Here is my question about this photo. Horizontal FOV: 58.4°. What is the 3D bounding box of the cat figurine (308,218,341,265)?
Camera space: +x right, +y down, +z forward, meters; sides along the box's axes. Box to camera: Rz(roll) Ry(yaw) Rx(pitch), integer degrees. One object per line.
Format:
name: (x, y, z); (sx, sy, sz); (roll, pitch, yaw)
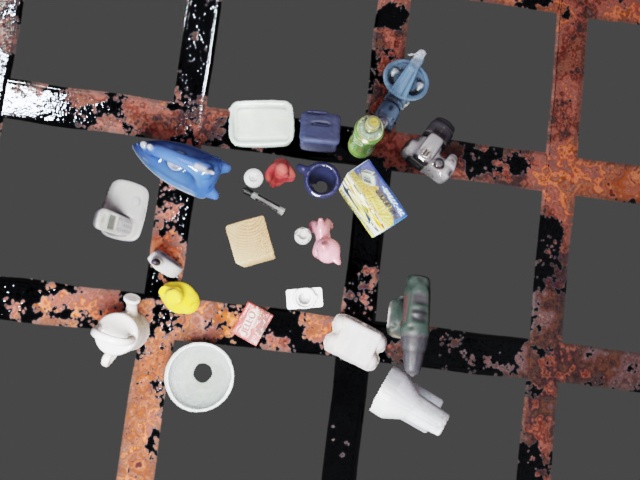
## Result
cat figurine: (0.013, 0.005, 1.425); (0.067, 0.117, 0.128); (-12, 86, -4)

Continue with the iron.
iron: (-0.356, -0.196, 1.403); (0.258, 0.141, 0.119); (22, 84, -2)

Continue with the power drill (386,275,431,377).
power drill: (0.216, 0.200, 1.378); (0.075, 0.208, 0.230); (7, 85, -3)

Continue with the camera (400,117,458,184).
camera: (0.302, -0.239, 1.473); (0.143, 0.100, 0.137); (36, 84, 0)

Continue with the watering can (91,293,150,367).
watering can: (-0.470, 0.210, 1.336); (0.101, 0.194, 0.173); (1, 85, -4)

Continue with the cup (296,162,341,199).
cup: (-0.009, -0.150, 1.447); (0.118, 0.095, 0.092); (30, 84, -1)

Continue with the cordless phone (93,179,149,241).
cordless phone: (-0.480, -0.076, 1.363); (0.094, 0.185, 0.148); (9, 85, -3)

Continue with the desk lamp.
desk lamp: (0.214, 0.387, 1.360); (0.203, 0.213, 0.118); (30, 84, -1)

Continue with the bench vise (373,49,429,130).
bench vise: (0.211, -0.369, 1.418); (0.121, 0.219, 0.207); (12, 85, -3)

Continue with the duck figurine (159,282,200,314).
duck figurine: (-0.348, 0.142, 1.405); (0.104, 0.086, 0.077); (29, 84, -1)

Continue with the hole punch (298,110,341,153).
hole punch: (-0.002, -0.283, 1.461); (0.108, 0.091, 0.101); (4, 85, -3)

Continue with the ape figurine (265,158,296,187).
ape figurine: (-0.099, -0.173, 1.444); (0.078, 0.092, 0.076); (16, 84, -2)

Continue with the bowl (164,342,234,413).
bowl: (-0.290, 0.330, 1.399); (0.167, 0.074, 0.167); (0, 85, -4)

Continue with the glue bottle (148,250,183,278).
glue bottle: (-0.378, 0.055, 1.366); (0.078, 0.173, 0.037); (39, 84, 0)

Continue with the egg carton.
egg carton: (0.089, 0.255, 1.434); (0.150, 0.069, 0.107); (26, 84, -2)
